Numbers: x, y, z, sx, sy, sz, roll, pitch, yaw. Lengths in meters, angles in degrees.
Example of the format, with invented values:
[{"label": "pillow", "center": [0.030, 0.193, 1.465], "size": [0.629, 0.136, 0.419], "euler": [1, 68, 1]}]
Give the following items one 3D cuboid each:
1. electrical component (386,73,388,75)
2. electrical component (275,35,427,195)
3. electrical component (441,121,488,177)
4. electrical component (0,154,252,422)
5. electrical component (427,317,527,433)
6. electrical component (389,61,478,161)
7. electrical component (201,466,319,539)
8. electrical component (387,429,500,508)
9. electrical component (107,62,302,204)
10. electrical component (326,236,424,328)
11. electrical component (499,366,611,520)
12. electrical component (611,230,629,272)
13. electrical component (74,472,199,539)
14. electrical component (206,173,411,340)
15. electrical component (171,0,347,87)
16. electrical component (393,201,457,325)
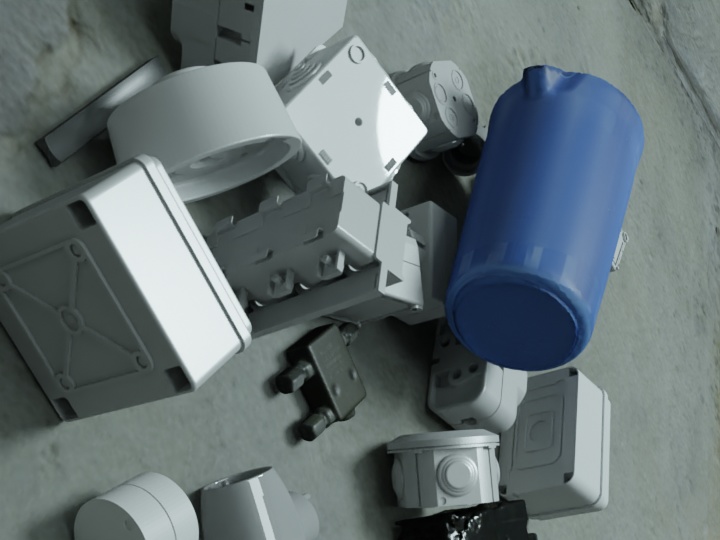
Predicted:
[{"label": "electrical component", "center": [-0.012, -0.101, 0.788], "size": [0.061, 0.062, 0.096], "euler": [59, 36, -18]}, {"label": "electrical component", "center": [-0.014, -0.093, 0.704], "size": [0.099, 0.048, 0.099], "euler": [51, 61, -21]}, {"label": "electrical component", "center": [0.097, -0.111, 0.964], "size": [0.040, 0.040, 0.046], "euler": [61, 30, -17]}, {"label": "electrical component", "center": [-0.127, 0.012, 0.538], "size": [0.056, 0.109, 0.108], "euler": [-44, 112, -50]}, {"label": "electrical component", "center": [0.095, 0.082, 0.862], "size": [0.059, 0.054, 0.095], "euler": [41, 45, -37]}, {"label": "electrical component", "center": [0.060, -0.137, 0.912], "size": [0.080, 0.051, 0.080], "euler": [27, 54, -46]}, {"label": "electrical component", "center": [-0.051, 0.155, 0.637], "size": [0.079, 0.043, 0.077], "euler": [-14, 87, -56]}, {"label": "electrical component", "center": [0.061, 0.141, 0.766], "size": [0.080, 0.080, 0.051], "euler": [9, 73, -52]}, {"label": "electrical component", "center": [-0.095, -0.083, 0.629], "size": [0.108, 0.108, 0.060], "euler": [-13, 80, -55]}, {"label": "electrical component", "center": [0.000, 0.000, 0.759], "size": [0.096, 0.062, 0.061], "euler": [18, 61, -50]}, {"label": "electrical component", "center": [0.166, 0.148, 0.910], "size": [0.057, 0.078, 0.113], "euler": [39, 46, -34]}, {"label": "electrical component", "center": [0.219, -0.045, 1.082], "size": [0.096, 0.061, 0.061], "euler": [58, 37, -20]}, {"label": "electrical component", "center": [-0.109, 0.178, 0.537], "size": [0.074, 0.052, 0.138], "euler": [-22, 94, -56]}, {"label": "electrical component", "center": [-0.038, -0.010, 0.659], "size": [0.063, 0.121, 0.078], "euler": [36, 48, -37]}, {"label": "electrical component", "center": [-0.062, -0.188, 0.729], "size": [0.150, 0.062, 0.089], "euler": [-54, 161, -50]}, {"label": "electrical component", "center": [0.035, -0.012, 0.826], "size": [0.076, 0.047, 0.083], "euler": [30, 53, -44]}]
